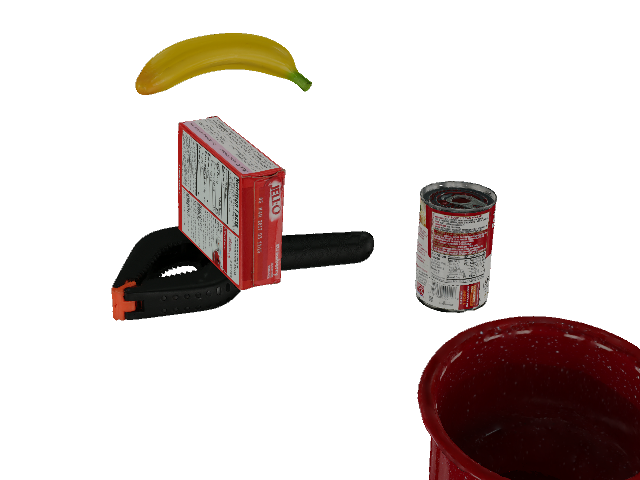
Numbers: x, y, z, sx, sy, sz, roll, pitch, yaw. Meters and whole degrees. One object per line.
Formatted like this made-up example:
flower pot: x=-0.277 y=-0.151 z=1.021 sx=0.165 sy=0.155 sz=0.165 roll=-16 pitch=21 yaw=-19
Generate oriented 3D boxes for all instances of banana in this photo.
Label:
banana: x=-0.103 y=-0.182 z=1.091 sx=0.197 sy=0.070 sz=0.037 roll=-8 pitch=-40 yaw=-30

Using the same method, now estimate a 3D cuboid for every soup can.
soup can: x=0.121 y=0.006 z=0.960 sx=0.068 sy=0.102 sz=0.068 roll=0 pitch=24 yaw=0

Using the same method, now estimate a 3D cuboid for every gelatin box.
gelatin box: x=-0.053 y=-0.023 z=0.627 sx=0.030 sy=0.073 sz=0.089 roll=-14 pitch=32 yaw=-29

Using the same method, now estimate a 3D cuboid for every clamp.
clamp: x=-0.085 y=0.003 z=0.846 sx=0.209 sy=0.036 sz=0.165 roll=-24 pitch=41 yaw=-34

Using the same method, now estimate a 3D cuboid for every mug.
mug: x=0.094 y=0.089 z=0.397 sx=0.117 sy=0.081 sz=0.093 roll=5 pitch=36 yaw=9
